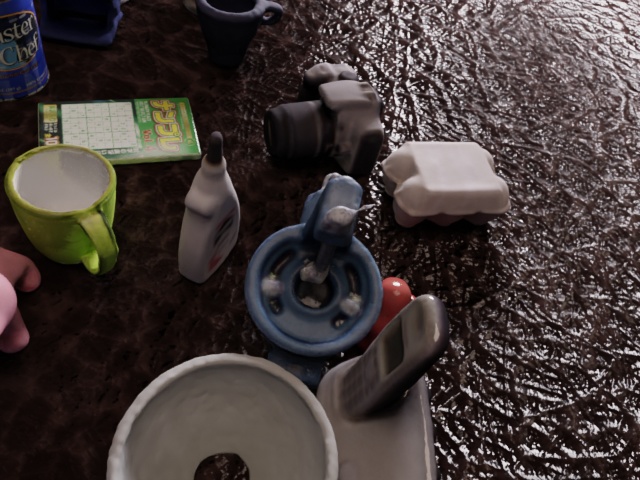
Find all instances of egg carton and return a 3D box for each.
[{"bbox_3d":[0.152,-0.067,0.699,0.150,0.069,0.107,-3,53,-16],"label":"egg carton"}]

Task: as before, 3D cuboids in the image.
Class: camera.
[{"bbox_3d":[-0.002,-0.157,0.712,0.137,0.101,0.143,-11,56,-21],"label":"camera"}]

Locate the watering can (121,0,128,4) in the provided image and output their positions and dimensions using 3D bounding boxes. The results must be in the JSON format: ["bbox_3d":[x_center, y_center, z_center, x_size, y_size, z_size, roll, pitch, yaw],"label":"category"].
[{"bbox_3d":[-0.310,-0.438,0.799,0.173,0.194,0.101,9,51,-6],"label":"watering can"}]

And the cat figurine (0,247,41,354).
[{"bbox_3d":[-0.283,0.041,0.476,0.067,0.118,0.127,-2,53,-15],"label":"cat figurine"}]

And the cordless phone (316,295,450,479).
[{"bbox_3d":[0.054,0.137,0.439,0.094,0.185,0.147,4,52,-10],"label":"cordless phone"}]

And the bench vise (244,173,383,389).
[{"bbox_3d":[-0.007,0.002,0.508,0.122,0.220,0.207,0,52,-14],"label":"bench vise"}]

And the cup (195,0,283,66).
[{"bbox_3d":[-0.114,-0.293,0.796,0.118,0.095,0.091,-3,53,-16],"label":"cup"}]

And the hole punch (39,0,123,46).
[{"bbox_3d":[-0.329,-0.329,0.775,0.109,0.091,0.101,6,51,-9],"label":"hole punch"}]

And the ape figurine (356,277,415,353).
[{"bbox_3d":[0.066,0.070,0.554,0.078,0.092,0.076,7,51,-8],"label":"ape figurine"}]

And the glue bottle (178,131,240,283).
[{"bbox_3d":[-0.103,-0.034,0.543,0.037,0.173,0.078,24,51,6],"label":"glue bottle"}]

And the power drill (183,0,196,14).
[{"bbox_3d":[-0.148,-0.436,0.827,0.075,0.208,0.230,30,52,11],"label":"power drill"}]

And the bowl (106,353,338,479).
[{"bbox_3d":[-0.073,0.179,0.446,0.167,0.075,0.167,7,51,-8],"label":"bowl"}]
